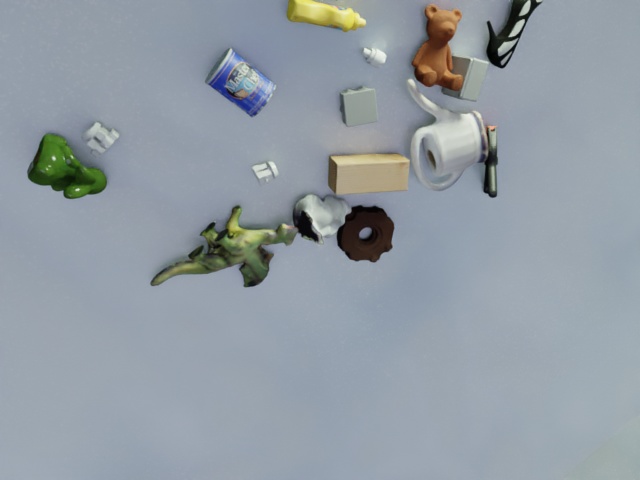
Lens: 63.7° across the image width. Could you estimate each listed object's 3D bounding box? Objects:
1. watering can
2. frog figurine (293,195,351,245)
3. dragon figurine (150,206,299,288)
[{"bbox_3d":[0.353,-0.299,1.431,0.225,0.106,0.340,-19,120,-8],"label":"watering can"},{"bbox_3d":[0.004,-0.073,1.451,0.137,0.121,0.162,51,52,-6],"label":"frog figurine"},{"bbox_3d":[-0.241,0.061,1.433,0.408,0.125,0.239,-35,125,11],"label":"dragon figurine"}]
